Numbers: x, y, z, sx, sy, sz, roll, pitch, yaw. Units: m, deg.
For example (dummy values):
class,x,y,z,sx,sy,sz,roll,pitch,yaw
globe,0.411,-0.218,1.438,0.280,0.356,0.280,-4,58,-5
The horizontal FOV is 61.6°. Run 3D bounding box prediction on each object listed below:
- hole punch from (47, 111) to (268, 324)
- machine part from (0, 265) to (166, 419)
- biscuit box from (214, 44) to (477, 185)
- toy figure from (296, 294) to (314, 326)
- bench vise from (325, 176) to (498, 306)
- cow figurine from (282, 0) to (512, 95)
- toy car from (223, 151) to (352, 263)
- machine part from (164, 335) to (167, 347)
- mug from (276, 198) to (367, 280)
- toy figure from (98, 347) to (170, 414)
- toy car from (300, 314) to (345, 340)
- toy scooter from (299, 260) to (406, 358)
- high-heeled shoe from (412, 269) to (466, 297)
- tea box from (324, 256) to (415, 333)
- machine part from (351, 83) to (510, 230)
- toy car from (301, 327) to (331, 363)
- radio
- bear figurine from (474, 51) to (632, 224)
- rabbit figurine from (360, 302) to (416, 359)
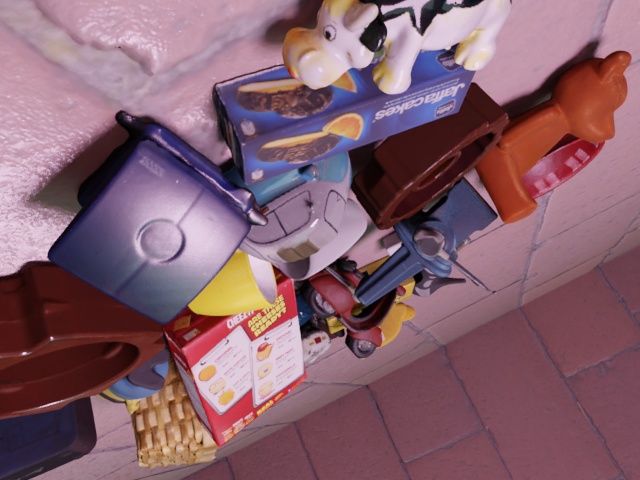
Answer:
class,x,y,z,sx,sy,sz,roll,pitch,yaw
hole punch,-0.124,-0.010,0.408,0.116,0.092,0.142,-35,121,26
machine part,-0.286,0.109,0.564,0.201,0.087,0.201,-35,158,22
biscuit box,0.022,-0.112,0.434,0.203,0.059,0.062,-21,158,-12
toy figure,-0.076,0.142,0.914,0.154,0.064,0.058,-33,-164,31
bench vise,0.125,0.018,0.715,0.240,0.129,0.224,-42,-172,25
cow figurine,0.056,-0.156,0.362,0.167,0.068,0.098,-21,153,-22
toy car,-0.034,-0.032,0.501,0.162,0.103,0.109,-30,157,5
machine part,-0.207,0.118,0.740,0.084,0.039,0.138,-15,158,-13
mug,-0.001,-0.002,0.639,0.107,0.081,0.109,-24,158,-33
toy figure,-0.257,0.174,0.722,0.180,0.089,0.082,-33,-159,57
toy car,-0.022,0.171,1.045,0.089,0.053,0.202,-27,156,17
toy scooter,0.063,0.095,0.866,0.135,0.183,0.075,-42,-157,0
high-heeled shoe,0.176,0.042,0.994,0.145,0.086,0.248,-2,152,32
tea box,0.079,0.097,0.969,0.170,0.068,0.098,-24,159,-3
machine part,0.110,-0.082,0.553,0.179,0.056,0.179,-36,168,-9
toy car,-0.057,0.211,0.961,0.073,0.056,0.201,-15,161,-42
radio,-0.406,0.241,0.668,0.230,0.131,0.073,-22,156,-11
bear figurine,0.277,-0.118,0.626,0.196,0.132,0.120,-27,176,17
rabbit figurine,0.107,0.152,1.109,0.162,0.122,0.173,-32,174,-10
